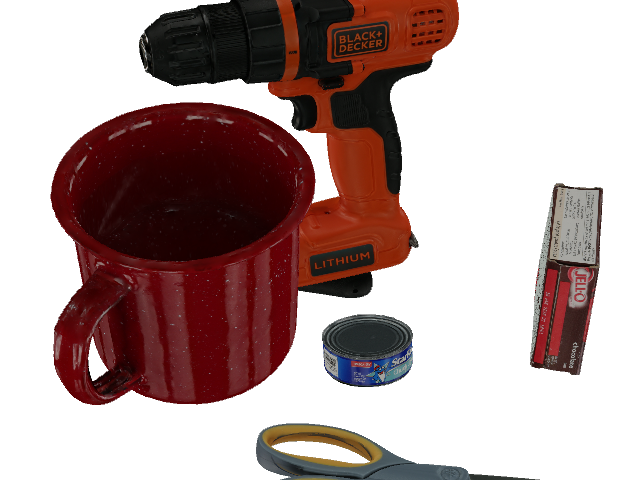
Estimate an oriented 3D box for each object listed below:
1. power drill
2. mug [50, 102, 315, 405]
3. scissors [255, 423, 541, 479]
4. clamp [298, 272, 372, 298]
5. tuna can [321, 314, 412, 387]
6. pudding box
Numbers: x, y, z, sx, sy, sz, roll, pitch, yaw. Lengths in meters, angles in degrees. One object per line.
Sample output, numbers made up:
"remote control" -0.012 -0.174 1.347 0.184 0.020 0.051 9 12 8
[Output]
"power drill" -0.009 -0.062 0.636 0.184 0.188 0.057 -11 37 -14
"mug" -0.055 0.015 0.396 0.093 0.081 0.117 21 46 20
"scissors" 0.054 0.134 0.547 0.202 0.016 0.096 10 26 19
"clamp" -0.067 0.015 0.783 0.209 0.036 0.165 -2 11 -14
"tuna can" 0.045 0.104 1.010 0.086 0.034 0.086 -3 23 1
"pudding box" 0.173 0.024 0.749 0.039 0.090 0.113 8 32 9
